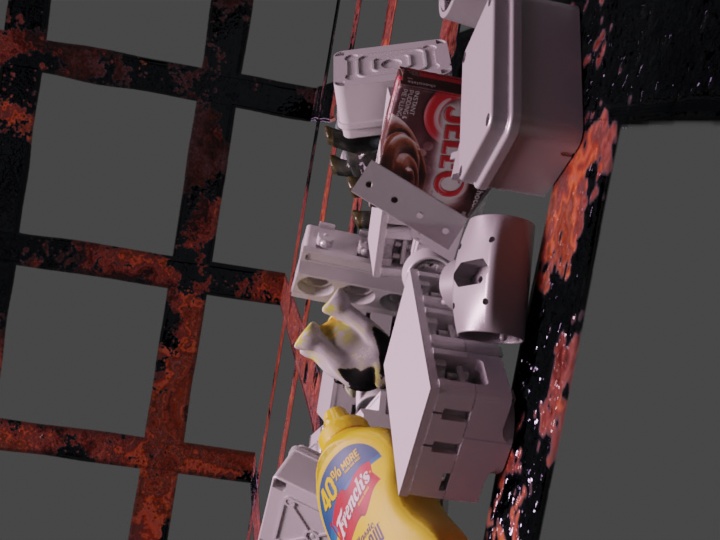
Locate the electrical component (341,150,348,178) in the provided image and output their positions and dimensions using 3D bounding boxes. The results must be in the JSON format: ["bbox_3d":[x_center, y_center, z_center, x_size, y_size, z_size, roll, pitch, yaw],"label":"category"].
[{"bbox_3d":[0.023,-0.127,1.187,0.051,0.080,0.080,116,162,-48],"label":"electrical component"}]

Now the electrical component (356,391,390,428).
[{"bbox_3d":[0.018,0.161,0.950,0.121,0.063,0.078,119,159,-67],"label":"electrical component"}]

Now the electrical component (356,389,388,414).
[{"bbox_3d":[0.017,0.111,1.081,0.081,0.043,0.043,-91,13,-50],"label":"electrical component"}]

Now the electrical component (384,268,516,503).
[{"bbox_3d":[0.061,0.077,0.746,0.150,0.062,0.089,-95,17,-60],"label":"electrical component"}]

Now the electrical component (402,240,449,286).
[{"bbox_3d":[0.060,-0.001,0.906,0.055,0.048,0.066,-80,2,-70],"label":"electrical component"}]

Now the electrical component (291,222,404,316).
[{"bbox_3d":[0.000,0.000,1.048,0.078,0.121,0.063,112,168,-57],"label":"electrical component"}]

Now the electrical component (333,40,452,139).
[{"bbox_3d":[0.033,-0.172,1.022,0.078,0.113,0.057,-92,-6,-53],"label":"electrical component"}]

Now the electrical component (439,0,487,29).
[{"bbox_3d":[0.094,-0.252,0.881,0.108,0.060,0.108,-171,90,-82],"label":"electrical component"}]

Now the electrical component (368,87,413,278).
[{"bbox_3d":[0.049,-0.076,0.958,0.089,0.062,0.150,-97,13,-66],"label":"electrical component"}]

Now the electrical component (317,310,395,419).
[{"bbox_3d":[0.002,0.073,1.171,0.105,0.060,0.186,179,100,-82],"label":"electrical component"}]

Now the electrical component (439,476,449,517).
[{"bbox_3d":[0.017,0.236,0.881,0.186,0.060,0.105,117,161,-65],"label":"electrical component"}]

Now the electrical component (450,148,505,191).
[{"bbox_3d":[0.095,-0.092,0.766,0.081,0.042,0.063,-162,83,-81],"label":"electrical component"}]

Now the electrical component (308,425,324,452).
[{"bbox_3d":[-0.031,0.239,1.232,0.108,0.056,0.108,124,154,-71],"label":"electrical component"}]

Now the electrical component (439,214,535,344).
[{"bbox_3d":[0.079,0.009,0.712,0.079,0.043,0.077,-12,67,57],"label":"electrical component"}]

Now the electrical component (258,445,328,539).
[{"bbox_3d":[-0.035,0.241,1.046,0.056,0.109,0.108,-51,-20,-52],"label":"electrical component"}]

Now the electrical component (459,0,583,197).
[{"bbox_3d":[0.101,-0.113,0.691,0.078,0.057,0.113,113,164,-61],"label":"electrical component"}]
